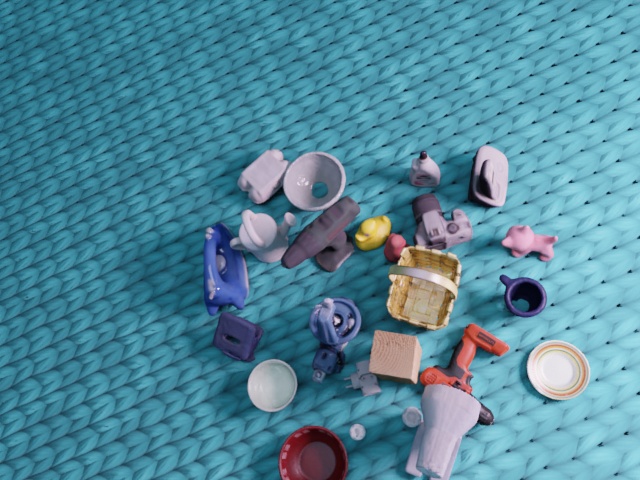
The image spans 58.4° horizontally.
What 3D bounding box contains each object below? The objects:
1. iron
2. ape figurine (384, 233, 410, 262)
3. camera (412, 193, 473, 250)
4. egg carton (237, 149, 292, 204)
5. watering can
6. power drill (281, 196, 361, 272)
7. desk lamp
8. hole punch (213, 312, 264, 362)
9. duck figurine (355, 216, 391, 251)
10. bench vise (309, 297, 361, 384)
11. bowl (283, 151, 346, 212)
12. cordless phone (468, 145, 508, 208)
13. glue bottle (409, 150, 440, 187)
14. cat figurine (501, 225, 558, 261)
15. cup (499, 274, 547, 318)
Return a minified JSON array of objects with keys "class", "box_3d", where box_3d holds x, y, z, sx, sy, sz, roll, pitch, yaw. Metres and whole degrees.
[{"class":"iron","box_3d":[-0.264,0.055,1.465,0.118,0.142,0.258,-13,70,8]},{"class":"ape figurine","box_3d":[0.190,0.015,1.407,0.076,0.092,0.077,-22,69,5]},{"class":"camera","box_3d":[0.287,-0.051,1.402,0.143,0.101,0.137,-17,70,7]},{"class":"egg carton","box_3d":[-0.144,-0.172,1.550,0.150,0.069,0.107,-43,69,-4]},{"class":"watering can","box_3d":[-0.145,-0.020,1.435,0.173,0.194,0.100,-41,69,-2]},{"class":"power drill","box_3d":[0.013,0.005,1.385,0.075,0.209,0.230,40,84,21]},{"class":"desk lamp","box_3d":[0.253,0.414,1.201,0.117,0.214,0.203,17,77,17]},{"class":"hole punch","box_3d":[-0.207,0.242,1.420,0.108,0.091,0.101,21,78,18]},{"class":"duck figurine","box_3d":[0.129,-0.026,1.436,0.104,0.086,0.077,-40,69,-2]},{"class":"bench vise","box_3d":[0.031,0.219,1.307,0.121,0.220,0.207,-4,72,11]},{"class":"bowl","box_3d":[-0.009,-0.143,1.509,0.167,0.075,0.167,-4,72,11]},{"class":"cordless phone","box_3d":[0.407,-0.169,1.369,0.094,0.185,0.147,4,73,14]},{"class":"glue bottle","box_3d":[0.256,-0.179,1.411,0.078,0.173,0.037,0,73,13]},{"class":"cat figurine","box_3d":[0.487,0.000,1.334,0.127,0.118,0.067,4,74,14]},{"class":"cup","box_3d":[0.454,0.130,1.312,0.092,0.095,0.117,-45,69,-4]}]
